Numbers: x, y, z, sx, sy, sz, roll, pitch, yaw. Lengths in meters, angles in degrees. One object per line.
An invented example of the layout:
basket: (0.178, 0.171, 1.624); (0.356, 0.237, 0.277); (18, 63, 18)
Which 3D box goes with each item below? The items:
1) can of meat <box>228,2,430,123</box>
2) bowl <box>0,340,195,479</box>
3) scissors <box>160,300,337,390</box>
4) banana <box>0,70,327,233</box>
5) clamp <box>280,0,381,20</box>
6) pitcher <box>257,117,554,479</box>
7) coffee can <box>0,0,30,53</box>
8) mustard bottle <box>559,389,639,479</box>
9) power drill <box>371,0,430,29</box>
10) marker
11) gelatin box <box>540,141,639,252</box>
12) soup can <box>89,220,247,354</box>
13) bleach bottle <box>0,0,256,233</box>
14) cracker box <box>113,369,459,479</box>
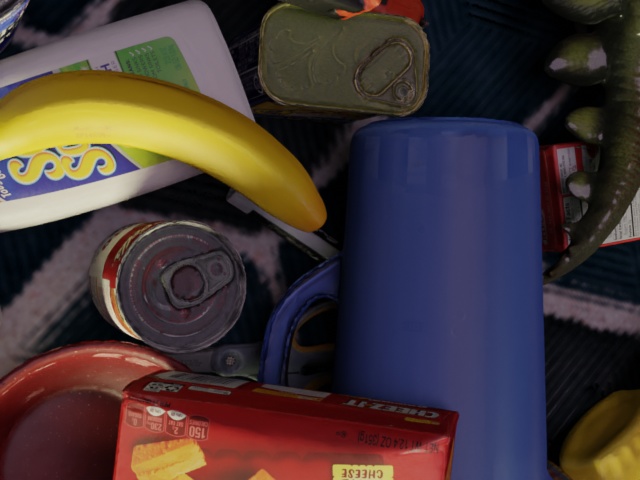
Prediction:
can of meat: (0.001, -0.100, 0.627); (0.102, 0.084, 0.057); (3, 89, -20)
bowl: (-0.129, 0.131, 0.593); (0.161, 0.055, 0.162); (-2, 96, -22)
scissors: (-0.045, 0.090, 0.648); (0.201, 0.016, 0.096); (-14, 95, -20)
banana: (-0.085, -0.050, 0.555); (0.197, 0.037, 0.070); (8, 112, -17)
clamp: (-0.037, -0.204, 0.540); (0.209, 0.036, 0.164); (41, 72, -23)
pitcher: (0.057, 0.055, 0.615); (0.148, 0.145, 0.243); (1, 91, -37)
coffee can: (-0.191, -0.140, 0.525); (0.102, 0.140, 0.103); (0, 91, -21)
mustard bottle: (0.233, 0.204, 0.727); (0.096, 0.058, 0.191); (-37, 105, -42)
power drill: (0.027, -0.228, 0.650); (0.184, 0.057, 0.187); (24, 82, -19)
marker: (-0.004, 0.001, 0.661); (0.121, 0.020, 0.020); (35, 79, -17)
gelatin box: (0.190, -0.033, 0.728); (0.089, 0.030, 0.073); (-9, 95, -21)
soup can: (-0.087, 0.023, 0.586); (0.068, 0.102, 0.068); (0, 91, -20)
bleach bottle: (-0.164, -0.045, 0.580); (0.250, 0.068, 0.102); (-24, 102, -16)
cracker box: (-0.024, 0.182, 0.531); (0.164, 0.072, 0.214); (7, 92, 12)
